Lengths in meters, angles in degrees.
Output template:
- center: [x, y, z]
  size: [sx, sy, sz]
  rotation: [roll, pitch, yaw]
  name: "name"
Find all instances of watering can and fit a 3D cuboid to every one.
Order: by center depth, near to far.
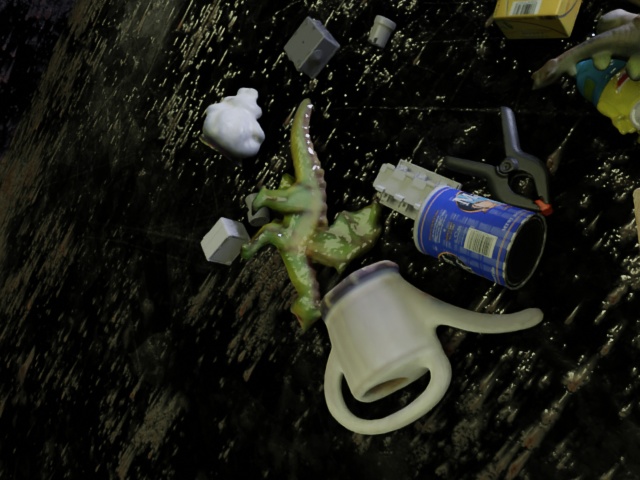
- center: [0.120, 0.124, 0.729]
  size: [0.343, 0.103, 0.229]
  rotation: [-42, 53, 25]
  name: "watering can"

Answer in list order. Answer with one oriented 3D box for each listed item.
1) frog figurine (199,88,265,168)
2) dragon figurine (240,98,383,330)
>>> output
- center: [-0.175, -0.253, 1.105]
  size: [0.138, 0.122, 0.159]
  rotation: [33, 91, 9]
  name: "frog figurine"
- center: [0.003, -0.046, 0.914]
  size: [0.244, 0.121, 0.410]
  rotation: [16, 90, 26]
  name: "dragon figurine"
